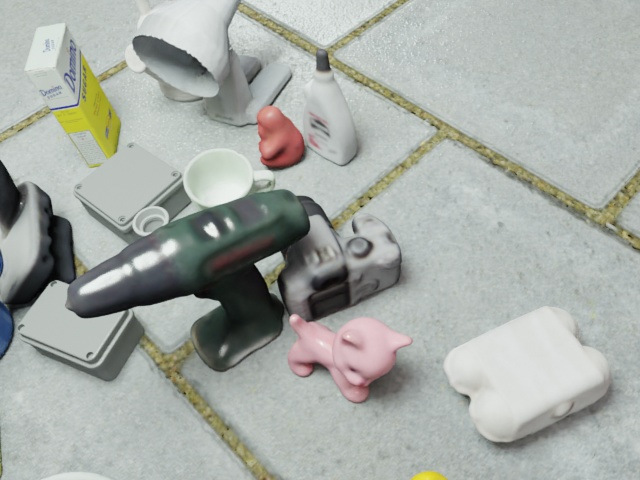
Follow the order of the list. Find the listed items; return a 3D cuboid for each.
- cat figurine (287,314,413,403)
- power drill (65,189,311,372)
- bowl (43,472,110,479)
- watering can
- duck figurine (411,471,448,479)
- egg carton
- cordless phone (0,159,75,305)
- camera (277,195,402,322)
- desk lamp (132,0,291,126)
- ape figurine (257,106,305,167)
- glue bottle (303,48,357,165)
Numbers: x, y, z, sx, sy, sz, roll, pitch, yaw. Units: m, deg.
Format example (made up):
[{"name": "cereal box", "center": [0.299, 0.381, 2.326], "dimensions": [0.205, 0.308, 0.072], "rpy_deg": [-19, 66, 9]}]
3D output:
[{"name": "cat figurine", "center": [0.025, 0.108, 0.582], "dimensions": [0.127, 0.118, 0.067], "rpy_deg": [20, 60, 18]}, {"name": "power drill", "center": [-0.109, 0.049, 0.580], "dimensions": [0.230, 0.209, 0.075], "rpy_deg": [-33, 59, -16]}, {"name": "bowl", "center": [-0.220, 0.298, 0.502], "dimensions": [0.167, 0.075, 0.167], "rpy_deg": [-3, 55, 4]}, {"name": "watering can", "center": [-0.217, -0.304, 0.841], "dimensions": [0.101, 0.194, 0.173], "rpy_deg": [-1, 56, 5]}, {"name": "duck figurine", "center": [0.104, 0.251, 0.495], "dimensions": [0.077, 0.086, 0.104], "rpy_deg": [-9, 55, 0]}, {"name": "egg carton", "center": [0.208, 0.134, 0.576], "dimensions": [0.150, 0.069, 0.107], "rpy_deg": [-23, 57, -10]}, {"name": "cordless phone", "center": [-0.371, -0.024, 0.670], "dimensions": [0.094, 0.185, 0.147], "rpy_deg": [-22, 56, -9]}, {"name": "camera", "center": [0.006, 0.002, 0.666], "dimensions": [0.143, 0.101, 0.136], "rpy_deg": [-21, 56, -9]}, {"name": "desk lamp", "center": [-0.142, -0.261, 0.793], "dimensions": [0.117, 0.214, 0.203], "rpy_deg": [19, 60, 18]}, {"name": "ape figurine", "center": [-0.061, -0.146, 0.780], "dimensions": [0.076, 0.092, 0.078], "rpy_deg": [16, 59, 16]}, {"name": "glue bottle", "center": [0.008, -0.175, 0.744], "dimensions": [0.078, 0.173, 0.037], "rpy_deg": [30, 64, 24]}]
